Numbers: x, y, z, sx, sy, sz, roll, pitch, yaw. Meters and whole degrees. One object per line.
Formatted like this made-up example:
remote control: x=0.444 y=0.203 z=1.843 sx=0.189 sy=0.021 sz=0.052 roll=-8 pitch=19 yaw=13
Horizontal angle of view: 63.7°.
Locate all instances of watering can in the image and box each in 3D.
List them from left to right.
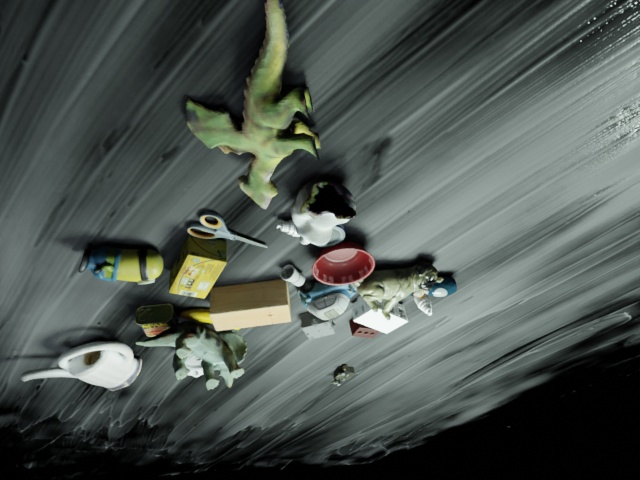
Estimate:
watering can: x=-0.695 y=0.383 z=1.547 sx=0.346 sy=0.106 sz=0.220 roll=-22 pitch=140 yaw=16

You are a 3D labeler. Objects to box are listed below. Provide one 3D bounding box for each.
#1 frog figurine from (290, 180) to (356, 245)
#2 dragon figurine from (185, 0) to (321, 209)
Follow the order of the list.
frog figurine: x=0.003 y=-0.057 z=1.139 sx=0.138 sy=0.124 sz=0.157 roll=-13 pitch=162 yaw=-16
dragon figurine: x=-0.129 y=-0.219 z=0.920 sx=0.242 sy=0.125 sz=0.401 roll=-7 pitch=133 yaw=11
